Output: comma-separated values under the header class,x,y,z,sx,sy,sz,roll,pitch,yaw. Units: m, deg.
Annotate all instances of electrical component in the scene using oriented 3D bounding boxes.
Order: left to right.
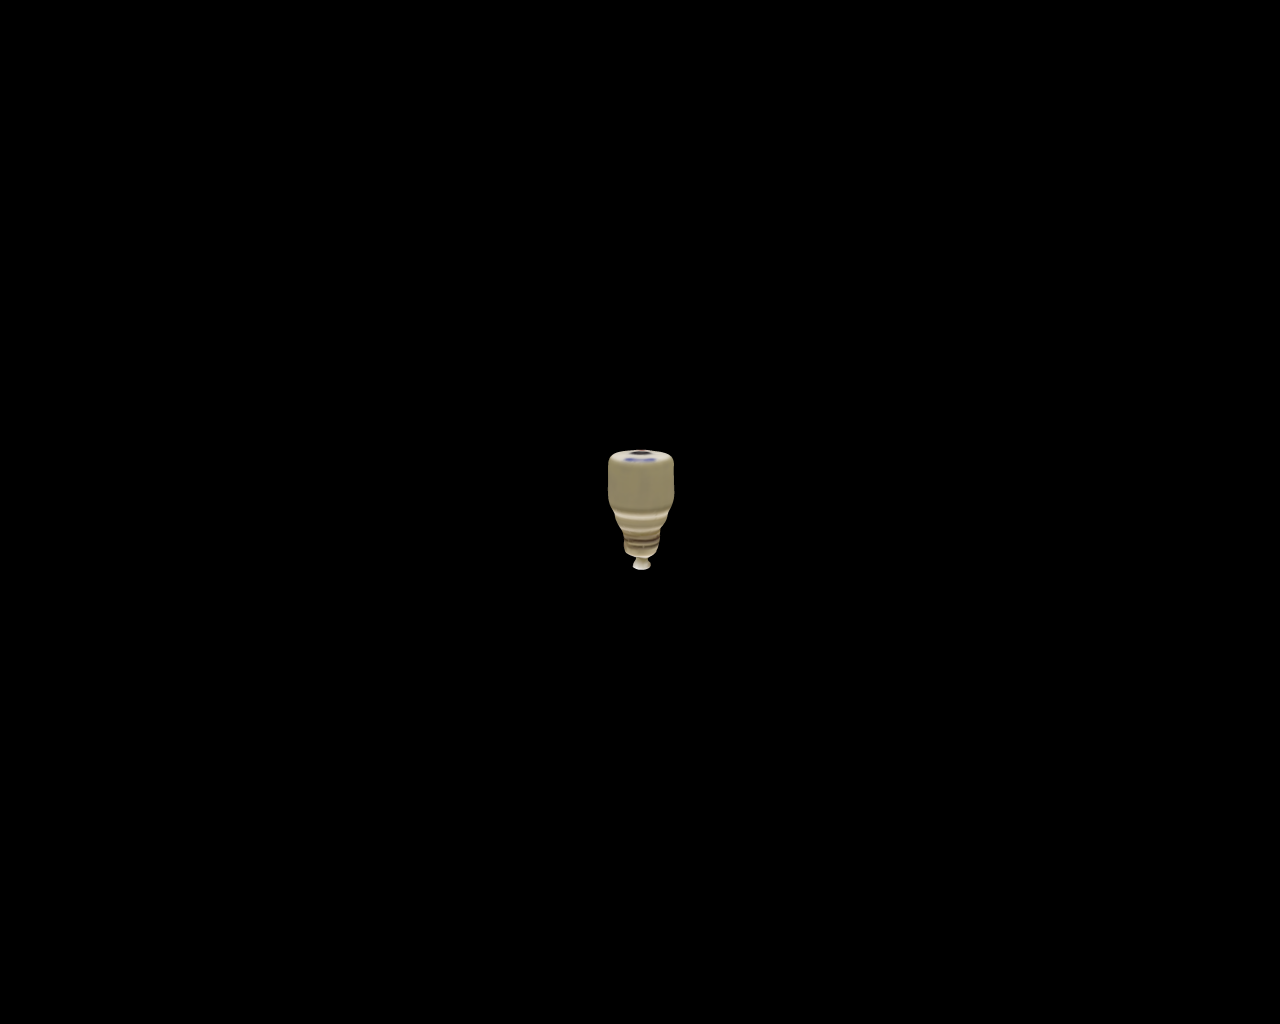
class,x,y,z,sx,sy,sz,roll,pitch,yaw
electrical component,0.001,-0.003,0.650,0.040,0.078,0.040,0,14,0
